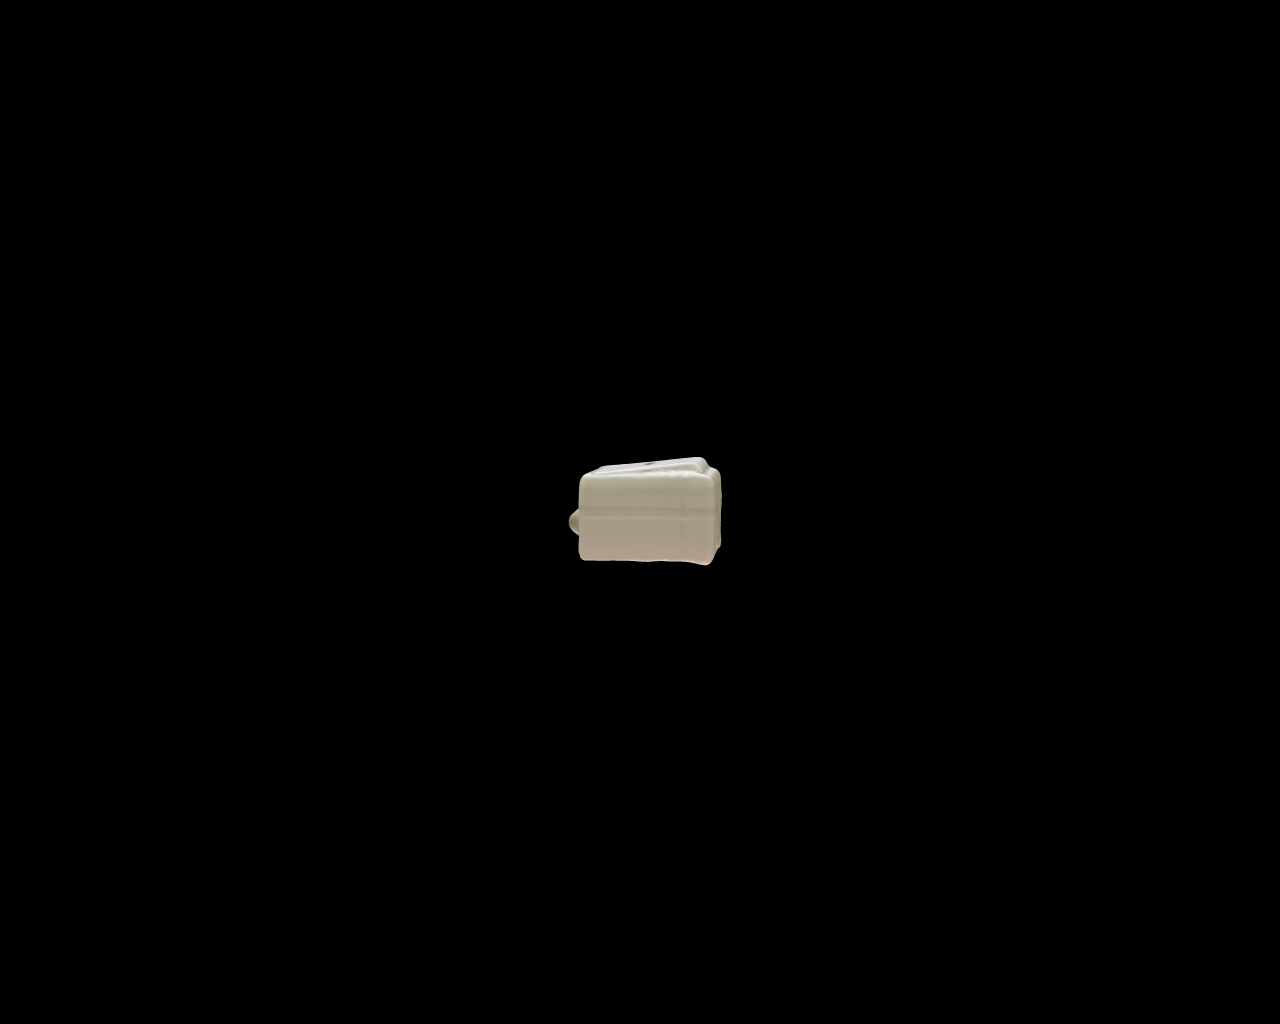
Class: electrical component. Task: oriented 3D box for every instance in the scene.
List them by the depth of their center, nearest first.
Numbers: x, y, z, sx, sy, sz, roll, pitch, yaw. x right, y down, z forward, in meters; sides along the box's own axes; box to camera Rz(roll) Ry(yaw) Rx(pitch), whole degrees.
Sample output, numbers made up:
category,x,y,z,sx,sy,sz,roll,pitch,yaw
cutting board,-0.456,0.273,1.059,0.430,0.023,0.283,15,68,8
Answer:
category,x,y,z,sx,sy,sz,roll,pitch,yaw
electrical component,0.001,-0.003,0.650,0.096,0.061,0.062,1,8,9
